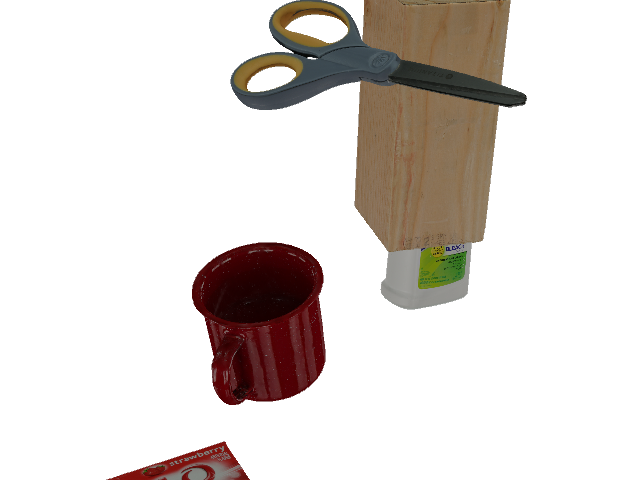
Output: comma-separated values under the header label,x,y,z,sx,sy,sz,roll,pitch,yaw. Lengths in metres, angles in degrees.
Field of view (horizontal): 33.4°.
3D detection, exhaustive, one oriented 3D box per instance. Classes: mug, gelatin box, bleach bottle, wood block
label,x,y,z,sx,sy,sz,roll,pitch,yaw
mug,-0.044,0.068,0.759,0.093,0.081,0.117,8,40,19
gelatin box,-0.078,0.149,0.572,0.089,0.030,0.073,-14,26,-21
bleach bottle,0.125,-0.053,1.193,0.102,0.251,0.068,-10,24,-27
wood block,0.087,-0.105,0.871,0.090,0.206,0.091,-6,29,-15

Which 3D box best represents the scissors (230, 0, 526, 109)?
label,x,y,z,sx,sy,sz,roll,pitch,yaw
scissors,0.018,-0.090,0.616,0.202,0.096,0.016,41,-12,45
